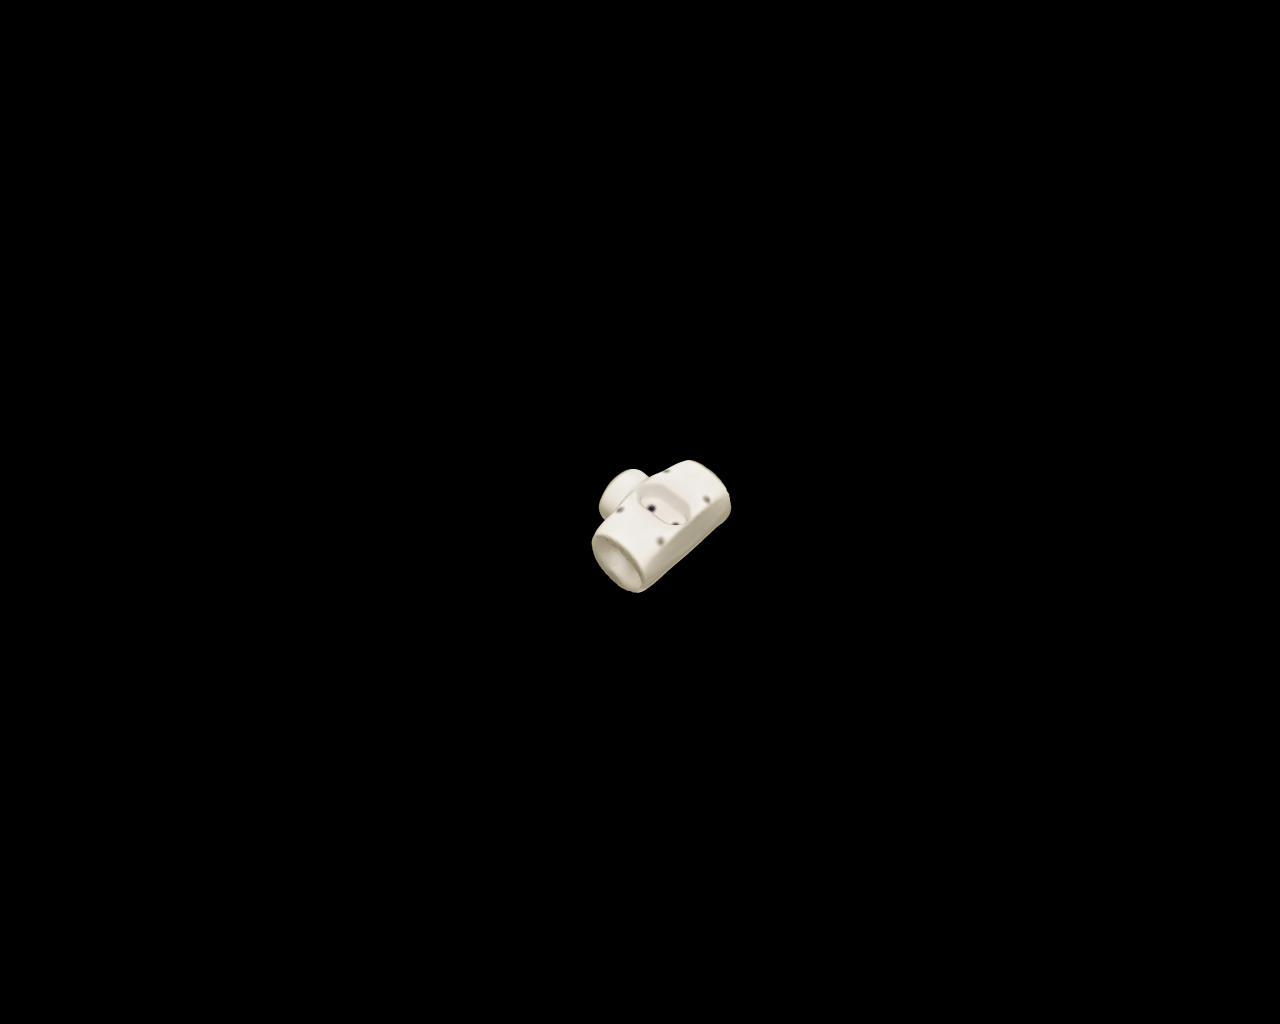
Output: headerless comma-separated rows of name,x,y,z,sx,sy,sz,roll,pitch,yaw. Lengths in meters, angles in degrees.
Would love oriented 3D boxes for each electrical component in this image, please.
electrical component,0.001,-0.003,0.650,0.079,0.043,0.077,39,63,25
